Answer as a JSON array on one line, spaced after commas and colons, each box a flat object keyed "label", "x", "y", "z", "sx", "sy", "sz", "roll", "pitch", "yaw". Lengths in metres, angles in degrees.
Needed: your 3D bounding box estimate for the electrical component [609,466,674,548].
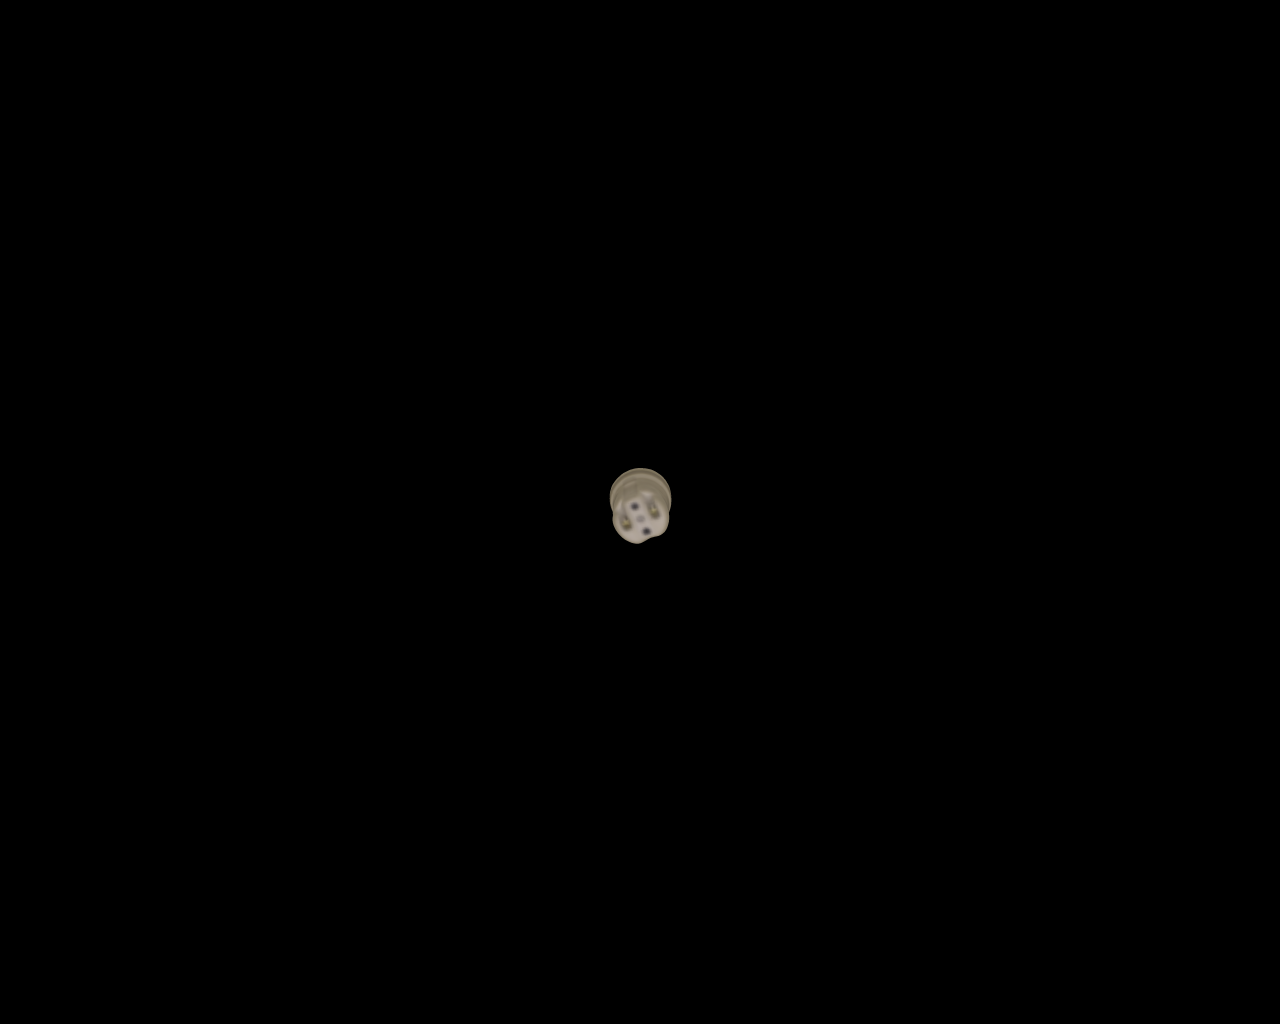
[{"label": "electrical component", "x": 0.001, "y": -0.003, "z": 0.650, "sx": 0.040, "sy": 0.040, "sz": 0.046, "roll": 0, "pitch": 19, "yaw": 0}]
